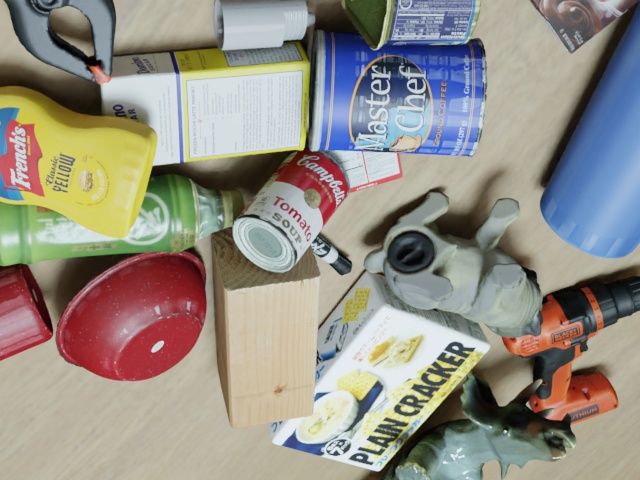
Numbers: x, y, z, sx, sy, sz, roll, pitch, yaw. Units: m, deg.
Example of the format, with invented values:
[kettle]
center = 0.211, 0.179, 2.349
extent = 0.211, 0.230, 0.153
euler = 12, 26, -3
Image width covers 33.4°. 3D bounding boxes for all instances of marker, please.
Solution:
[marker]
center = -0.007, 0.001, 1.065
extent = 0.020, 0.020, 0.121
euler = -39, 130, 14

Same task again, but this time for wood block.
[wood block]
center = -0.055, 0.084, 1.054
extent = 0.090, 0.090, 0.206
euler = -7, 135, -11

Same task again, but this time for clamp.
[clamp]
center = -0.219, -0.190, 0.812
extent = 0.120, 0.039, 0.171
euler = -18, 118, 5

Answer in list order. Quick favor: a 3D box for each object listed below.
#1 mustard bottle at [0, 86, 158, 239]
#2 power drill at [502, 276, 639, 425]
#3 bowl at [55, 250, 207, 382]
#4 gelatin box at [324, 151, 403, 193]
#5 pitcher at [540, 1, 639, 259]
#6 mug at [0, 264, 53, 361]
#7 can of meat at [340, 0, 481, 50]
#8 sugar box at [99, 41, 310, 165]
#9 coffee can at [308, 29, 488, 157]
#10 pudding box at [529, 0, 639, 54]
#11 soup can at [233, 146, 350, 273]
[mustard bottle]
center = -0.236, -0.073, 0.872
extent = 0.191, 0.058, 0.096
euler = 18, 115, -3
[power drill]
center = 0.309, 0.132, 1.260
extent = 0.184, 0.057, 0.187
euler = -17, 129, -1
[bowl]
center = -0.166, 0.084, 1.016
extent = 0.162, 0.055, 0.162
euler = -27, 147, -20
[gelatin box]
center = 0.034, -0.089, 0.999
extent = 0.073, 0.030, 0.089
euler = -17, 131, -4
[pitcher]
center = 0.318, -0.105, 1.033
extent = 0.149, 0.145, 0.243
euler = 14, 126, -14
[mug]
center = -0.295, 0.072, 0.983
extent = 0.081, 0.093, 0.117
euler = -23, 162, -8
[can of meat]
center = 0.073, -0.199, 0.876
extent = 0.083, 0.102, 0.057
euler = -4, 128, -19
[sugar box]
center = -0.099, -0.116, 0.920
extent = 0.176, 0.048, 0.093
euler = -5, 129, -11
[coffee can]
center = 0.063, -0.124, 0.911
extent = 0.140, 0.103, 0.103
euler = 2, 128, -3
[pudding box]
center = 0.226, -0.234, 0.942
extent = 0.090, 0.039, 0.113
euler = -38, 130, 12
[soup can]
center = -0.026, -0.028, 0.967
extent = 0.069, 0.102, 0.068
euler = 23, 142, 19
